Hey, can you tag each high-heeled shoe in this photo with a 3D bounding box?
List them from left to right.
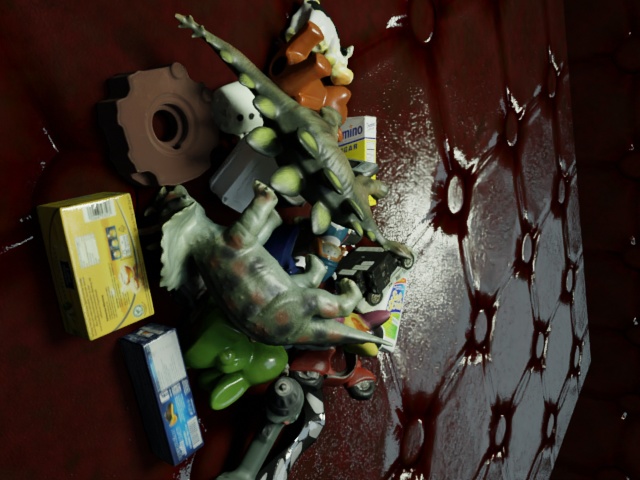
[{"bbox_3d":[-0.071,0.373,1.015,0.145,0.086,0.249,13,60,-19],"label":"high-heeled shoe"}]

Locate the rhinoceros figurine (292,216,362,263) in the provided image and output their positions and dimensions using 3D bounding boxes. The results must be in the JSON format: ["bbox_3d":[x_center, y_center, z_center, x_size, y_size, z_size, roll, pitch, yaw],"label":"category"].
[{"bbox_3d":[-0.002,-0.003,0.998,0.190,0.112,0.073,-12,109,-31],"label":"rhinoceros figurine"}]

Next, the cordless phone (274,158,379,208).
[{"bbox_3d":[-0.002,-0.105,0.933,0.146,0.184,0.088,-36,126,-44],"label":"cordless phone"}]

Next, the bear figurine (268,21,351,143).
[{"bbox_3d":[0.004,-0.272,0.970,0.195,0.132,0.120,26,46,-43],"label":"bear figurine"}]

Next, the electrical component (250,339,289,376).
[{"bbox_3d":[-0.088,0.198,0.936,0.045,0.078,0.102,-22,113,-1],"label":"electrical component"}]

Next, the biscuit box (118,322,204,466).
[{"bbox_3d":[-0.228,0.224,0.782,0.059,0.063,0.202,-27,115,-47],"label":"biscuit box"}]

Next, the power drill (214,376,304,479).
[{"bbox_3d":[-0.096,0.324,0.890,0.232,0.086,0.207,86,27,-73],"label":"power drill"}]

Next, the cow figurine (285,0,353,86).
[{"bbox_3d":[0.010,-0.371,1.017,0.167,0.068,0.098,37,58,-47],"label":"cow figurine"}]

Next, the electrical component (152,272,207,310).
[{"bbox_3d":[-0.190,0.038,0.823,0.119,0.048,0.074,-55,133,-30],"label":"electrical component"}]

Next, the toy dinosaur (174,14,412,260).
[{"bbox_3d":[-0.020,-0.132,0.776,0.471,0.105,0.199,47,22,-11],"label":"toy dinosaur"}]

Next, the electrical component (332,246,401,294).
[{"bbox_3d":[0.089,0.066,1.119,0.134,0.115,0.058,-40,119,-42],"label":"electrical component"}]

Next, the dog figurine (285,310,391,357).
[{"bbox_3d":[0.010,0.140,0.948,0.191,0.219,0.108,51,53,-42],"label":"dog figurine"}]

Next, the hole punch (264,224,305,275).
[{"bbox_3d":[-0.092,0.028,0.877,0.116,0.142,0.092,-39,127,-68],"label":"hole punch"}]

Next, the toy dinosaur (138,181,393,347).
[{"bbox_3d":[-0.081,0.065,0.745,0.192,0.131,0.404,-43,95,-10],"label":"toy dinosaur"}]

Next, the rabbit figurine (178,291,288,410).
[{"bbox_3d":[-0.130,0.182,0.831,0.170,0.121,0.159,34,89,-27],"label":"rabbit figurine"}]

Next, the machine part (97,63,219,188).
[{"bbox_3d":[-0.221,-0.160,0.757,0.179,0.056,0.179,-9,102,-50],"label":"machine part"}]

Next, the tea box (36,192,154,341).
[{"bbox_3d":[-0.284,0.030,0.687,0.098,0.068,0.169,-20,110,-48],"label":"tea box"}]

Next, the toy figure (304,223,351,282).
[{"bbox_3d":[0.016,-0.003,0.909,0.057,0.064,0.154,75,24,-61],"label":"toy figure"}]

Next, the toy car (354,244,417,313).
[{"bbox_3d":[0.137,0.083,1.190,0.202,0.074,0.056,-44,126,-23],"label":"toy car"}]

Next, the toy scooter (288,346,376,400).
[{"bbox_3d":[0.023,0.233,1.050,0.184,0.075,0.135,12,61,-11],"label":"toy scooter"}]
